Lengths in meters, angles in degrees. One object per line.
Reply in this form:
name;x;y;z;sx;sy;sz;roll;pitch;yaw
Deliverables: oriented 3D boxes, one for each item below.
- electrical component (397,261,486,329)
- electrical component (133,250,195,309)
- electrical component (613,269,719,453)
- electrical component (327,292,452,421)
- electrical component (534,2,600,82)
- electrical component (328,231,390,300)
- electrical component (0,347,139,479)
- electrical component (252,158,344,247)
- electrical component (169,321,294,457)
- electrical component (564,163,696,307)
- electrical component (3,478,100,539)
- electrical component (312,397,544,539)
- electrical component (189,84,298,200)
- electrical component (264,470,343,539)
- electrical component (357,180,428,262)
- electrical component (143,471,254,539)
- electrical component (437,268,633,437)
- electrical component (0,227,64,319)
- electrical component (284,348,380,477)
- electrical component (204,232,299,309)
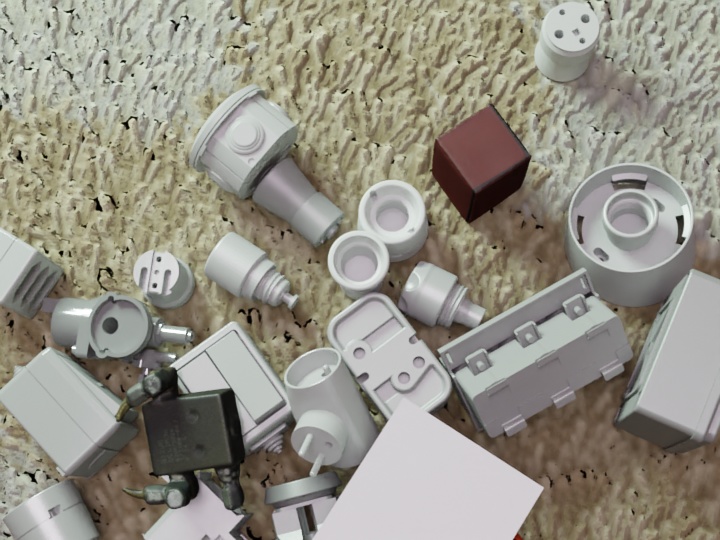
electrical component;0.063;0.024;0.804;0.062;0.043;0.043;27;80;7
electrical component;-0.149;0.006;0.815;0.040;0.046;0.040;-1;77;3
electrical component;0.228;0.067;0.754;0.056;0.108;0.108;23;79;10
electrical component;0.022;0.069;0.787;0.054;0.059;0.095;-37;78;-6
electrical component;0.162;-0.178;0.839;0.045;0.055;0.045;-1;77;2
electrical component;0.000;0.000;0.801;0.044;0.065;0.044;0;77;2
electrical component;-0.215;0.098;0.790;0.061;0.061;0.096;-44;79;-7
electrical component;-0.045;-0.049;0.827;0.065;0.044;0.044;41;82;5
electrical component;-0.087;0.094;0.786;0.062;0.061;0.096;-36;78;-5
electrical component;0.204;-0.028;0.811;0.099;0.064;0.099;-4;66;10
electrical component;-0.221;0.185;0.775;0.055;0.055;0.047;-32;82;-5
electrical component;0.023;0.193;0.701;0.105;0.060;0.186;32;80;9
electrical component;-0.088;-0.097;0.820;0.051;0.080;0.080;40;82;4
electrical component;-0.036;0.177;0.767;0.078;0.058;0.057;-15;80;-1
electrical component;0.025;-0.038;0.818;0.055;0.047;0.055;0;77;2
electrical component;-0.118;0.184;0.777;0.081;0.042;0.064;42;84;11
electrical component;0.128;0.064;0.775;0.121;0.063;0.078;-29;119;-4
electrical component;-0.277;-0.006;0.814;0.077;0.065;0.047;30;80;9
electrical component;-0.024;0.108;0.749;0.043;0.077;0.079;-10;32;27
electrical component;-0.082;0.004;0.816;0.078;0.040;0.040;33;81;9
